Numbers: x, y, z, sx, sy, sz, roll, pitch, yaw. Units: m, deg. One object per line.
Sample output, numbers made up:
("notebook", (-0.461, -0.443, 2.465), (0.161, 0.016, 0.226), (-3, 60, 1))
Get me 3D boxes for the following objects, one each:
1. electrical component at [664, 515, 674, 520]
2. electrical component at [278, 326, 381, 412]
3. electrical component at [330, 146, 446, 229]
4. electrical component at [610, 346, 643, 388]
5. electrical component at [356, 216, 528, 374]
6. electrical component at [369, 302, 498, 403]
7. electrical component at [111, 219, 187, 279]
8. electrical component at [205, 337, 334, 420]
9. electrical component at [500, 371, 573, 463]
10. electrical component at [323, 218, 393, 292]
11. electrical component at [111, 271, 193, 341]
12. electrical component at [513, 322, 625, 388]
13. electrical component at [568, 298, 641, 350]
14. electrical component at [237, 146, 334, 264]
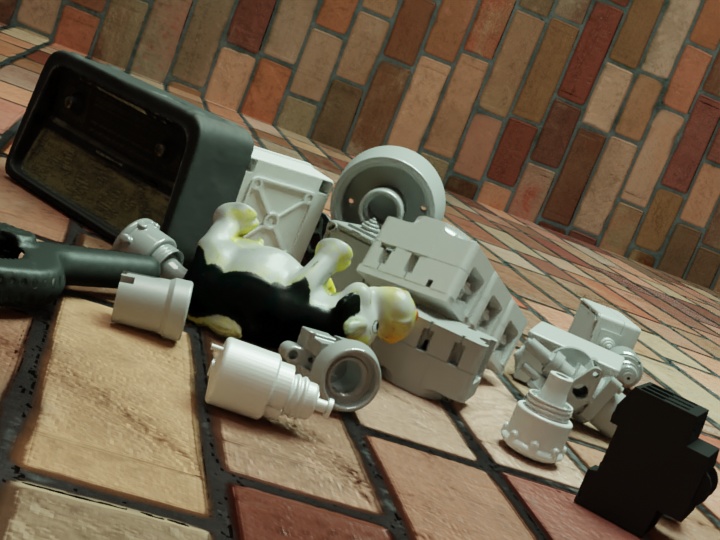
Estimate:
("electrical component", (0.203, 0.145, 0.754), (0.062, 0.048, 0.048), (16, 9, 7))
("electrical component", (-0.015, 0.066, 0.708), (0.066, 0.048, 0.055), (18, 3, -24))
("electrical component", (0.023, -0.059, 1.006), (0.108, 0.108, 0.060), (22, 16, 4))
("electrical component", (0.281, 0.106, 1.143), (0.040, 0.040, 0.078), (22, 10, 4))
("electrical component", (0.075, 0.020, 0.910), (0.089, 0.061, 0.150), (19, -17, 33))
("electrical component", (0.051, 0.063, 0.831), (0.089, 0.055, 0.050), (24, 10, 15))
("electrical component", (-0.153, -0.006, 0.806), (0.062, 0.048, 0.048), (33, 13, 19))
("electrical component", (-0.054, 0.068, 0.623), (0.078, 0.040, 0.040), (20, 10, -9))
("electrical component", (0.132, 0.103, 0.769), (0.048, 0.062, 0.048), (21, 9, -4))
("electrical component", (0.000, 0.000, 0.946), (0.062, 0.096, 0.061), (28, 11, 32))
("electrical component", (-0.136, 0.022, 0.702), (0.046, 0.040, 0.040), (13, 11, -10))
("electrical component", (0.197, 0.092, 1.013), (0.100, 0.048, 0.100), (24, 10, 14))
("electrical component", (0.279, 0.079, 1.224), (0.061, 0.061, 0.096), (20, 10, -8))
("electrical component", (-0.096, -0.056, 1.009), (0.109, 0.108, 0.056), (14, 15, -40))
